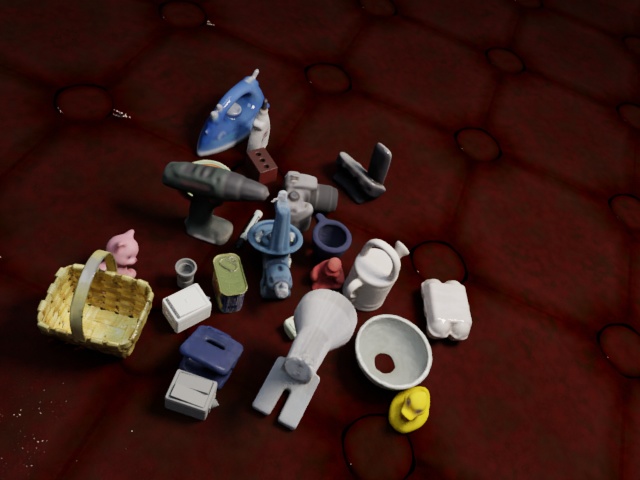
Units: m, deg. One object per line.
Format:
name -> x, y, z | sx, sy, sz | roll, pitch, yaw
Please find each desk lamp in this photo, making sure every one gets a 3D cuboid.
desk lamp -> -0.025, 0.222, 1.086 | 0.118, 0.213, 0.203 | 26, 52, 5

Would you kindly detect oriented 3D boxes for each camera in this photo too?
camera -> -0.025, -0.099, 1.392 | 0.137, 0.101, 0.143 | 7, 53, -10

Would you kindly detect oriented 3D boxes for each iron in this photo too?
iron -> -0.232, -0.333, 1.480 | 0.118, 0.141, 0.259 | 31, 53, 8

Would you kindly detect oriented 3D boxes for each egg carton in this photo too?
egg carton -> 0.286, 0.159, 1.310 | 0.107, 0.069, 0.150 | 5, 54, -12

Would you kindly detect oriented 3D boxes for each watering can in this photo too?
watering can -> 0.123, 0.063, 1.256 | 0.101, 0.194, 0.173 | 27, 52, 5

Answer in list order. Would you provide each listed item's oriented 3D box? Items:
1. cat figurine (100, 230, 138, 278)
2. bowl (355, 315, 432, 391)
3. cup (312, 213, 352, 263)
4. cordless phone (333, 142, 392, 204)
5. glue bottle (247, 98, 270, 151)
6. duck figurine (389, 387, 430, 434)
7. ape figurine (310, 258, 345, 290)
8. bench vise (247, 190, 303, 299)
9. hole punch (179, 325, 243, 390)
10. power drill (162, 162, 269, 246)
cat figurine -> -0.422, 0.039, 1.171 | 0.067, 0.117, 0.128 | 43, 55, 17
bowl -> 0.145, 0.246, 1.204 | 0.167, 0.074, 0.167 | 8, 53, -10
cup -> 0.012, 0.005, 1.331 | 0.092, 0.095, 0.117 | -17, 61, -26
cordless phone -> 0.115, -0.197, 1.449 | 0.147, 0.185, 0.094 | 42, 55, 16
glue bottle -> -0.150, -0.289, 1.450 | 0.037, 0.173, 0.078 | 23, 52, 2
duck figurine -> 0.189, 0.330, 1.148 | 0.077, 0.086, 0.105 | 40, 55, 15
ape figurine -> 0.022, 0.072, 1.286 | 0.077, 0.092, 0.076 | 29, 53, 7
bench vise -> -0.078, 0.012, 1.221 | 0.122, 0.219, 0.207 | -16, 60, -25
hole punch -> -0.212, 0.218, 1.116 | 0.108, 0.091, 0.101 | 26, 52, 4
power drill -> -0.231, -0.083, 1.255 | 0.229, 0.208, 0.075 | 19, 52, -1
